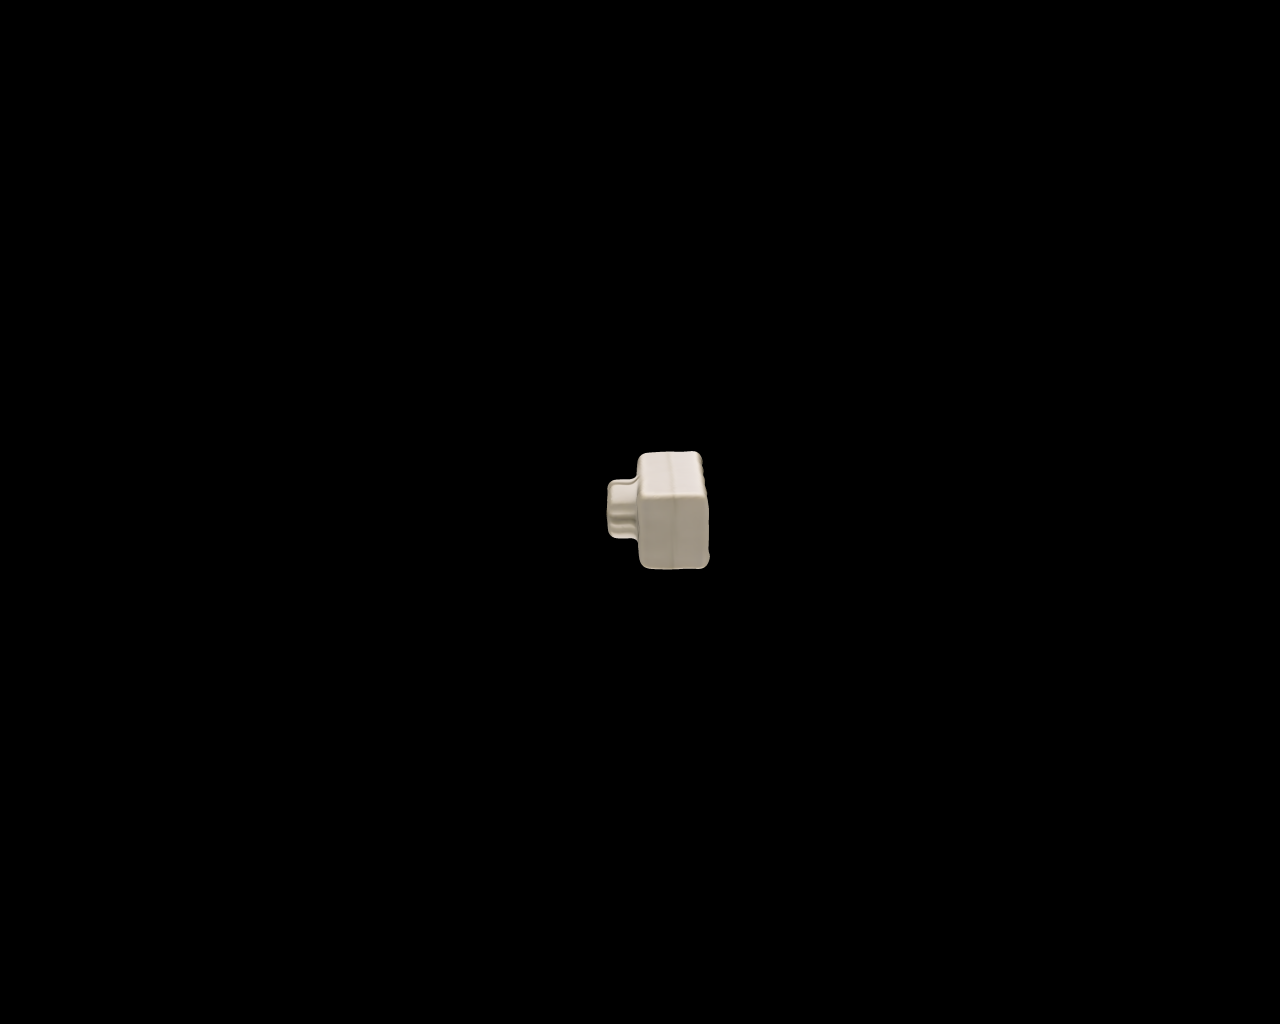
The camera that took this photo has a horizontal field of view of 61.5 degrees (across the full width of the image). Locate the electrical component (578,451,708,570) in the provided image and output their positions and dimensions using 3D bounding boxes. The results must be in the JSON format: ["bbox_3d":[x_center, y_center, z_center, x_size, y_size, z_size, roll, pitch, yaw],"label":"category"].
[{"bbox_3d":[0.001,-0.003,0.650,0.076,0.047,0.083,0,21,0],"label":"electrical component"}]
